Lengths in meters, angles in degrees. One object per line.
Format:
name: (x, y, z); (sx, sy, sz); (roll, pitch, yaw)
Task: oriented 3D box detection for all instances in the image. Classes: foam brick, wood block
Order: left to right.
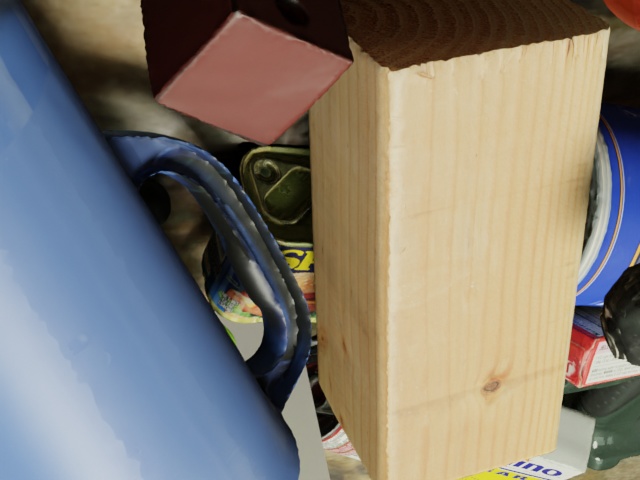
foam brick: (-0.029, -0.085, 0.386); (0.052, 0.078, 0.051); (17, 138, -39)
wood block: (0.051, -0.002, 0.455); (0.090, 0.090, 0.206); (-12, 125, -15)

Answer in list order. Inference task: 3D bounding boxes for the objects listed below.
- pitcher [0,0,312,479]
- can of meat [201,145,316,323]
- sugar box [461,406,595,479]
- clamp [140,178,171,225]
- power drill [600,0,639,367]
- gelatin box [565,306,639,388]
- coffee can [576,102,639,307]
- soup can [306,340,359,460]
pitcher: (-0.104, 0.022, 0.422); (0.145, 0.149, 0.243); (-16, 121, 14)
can of meat: (-0.004, 0.001, 0.549); (0.102, 0.057, 0.084); (2, 147, -23)
sugar box: (0.118, 0.151, 0.772); (0.093, 0.048, 0.176); (19, 158, -3)
clamp: (-0.169, -0.005, 0.497); (0.171, 0.039, 0.120); (13, 136, -37)
power drill: (0.172, -0.053, 0.406); (0.184, 0.188, 0.057); (-20, 148, 8)
gelatin box: (0.138, 0.045, 0.562); (0.089, 0.073, 0.030); (-4, 114, -40)
coffee can: (0.161, -0.015, 0.539); (0.140, 0.103, 0.103); (4, 144, -26)
soup can: (0.023, 0.113, 0.721); (0.069, 0.068, 0.102); (-30, 144, 25)
